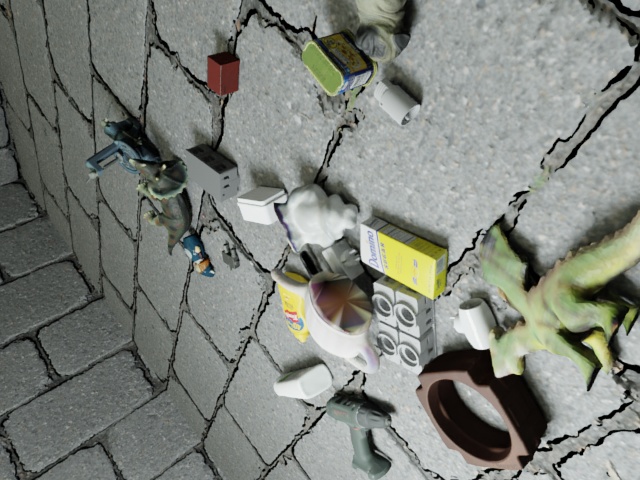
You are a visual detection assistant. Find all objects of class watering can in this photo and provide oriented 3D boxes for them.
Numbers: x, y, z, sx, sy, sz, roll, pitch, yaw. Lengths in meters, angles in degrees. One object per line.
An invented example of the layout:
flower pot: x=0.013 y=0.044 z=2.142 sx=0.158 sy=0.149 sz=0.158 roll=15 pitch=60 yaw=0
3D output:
watering can: x=0.004 y=0.143 z=1.111 sx=0.351 sy=0.105 sz=0.219 roll=44 pitch=153 yaw=22

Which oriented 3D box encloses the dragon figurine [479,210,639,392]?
dragon figurine: x=0.320 y=0.065 z=0.736 sx=0.246 sy=0.123 sz=0.401 roll=36 pitch=137 yaw=43

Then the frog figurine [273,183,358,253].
frog figurine: x=0.003 y=-0.054 z=1.068 sx=0.159 sy=0.122 sz=0.138 roll=-18 pitch=83 yaw=17
